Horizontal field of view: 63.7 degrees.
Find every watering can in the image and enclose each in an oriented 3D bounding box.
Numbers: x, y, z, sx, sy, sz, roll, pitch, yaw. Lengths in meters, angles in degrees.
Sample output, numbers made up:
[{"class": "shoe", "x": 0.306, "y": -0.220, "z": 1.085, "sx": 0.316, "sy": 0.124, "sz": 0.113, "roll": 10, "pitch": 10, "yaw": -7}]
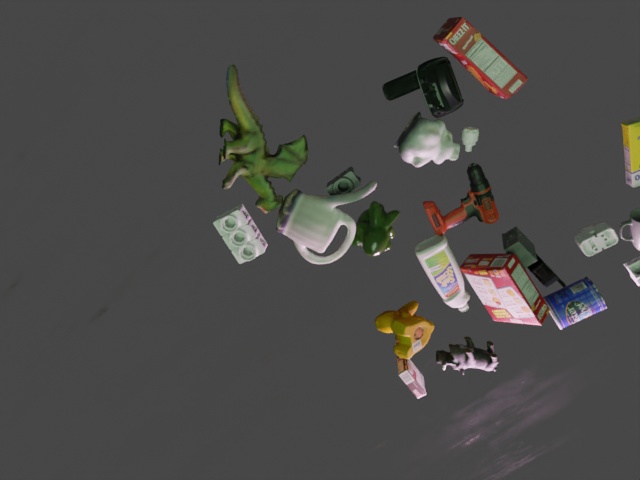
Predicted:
[{"class": "watering can", "x": 0.004, "y": -0.072, "z": 1.425, "sx": 0.224, "sy": 0.106, "sz": 0.340, "roll": 26, "pitch": 128, "yaw": -1}]

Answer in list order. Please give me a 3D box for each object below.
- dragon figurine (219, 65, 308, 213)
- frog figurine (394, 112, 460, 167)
[{"class": "dragon figurine", "x": -0.152, "y": -0.257, "z": 1.412, "sx": 0.243, "sy": 0.124, "sz": 0.403, "roll": 3, "pitch": 115, "yaw": -15}, {"class": "frog figurine", "x": 0.289, "y": -0.248, "z": 1.352, "sx": 0.160, "sy": 0.122, "sz": 0.137, "roll": 33, "pitch": 92, "yaw": 3}]
